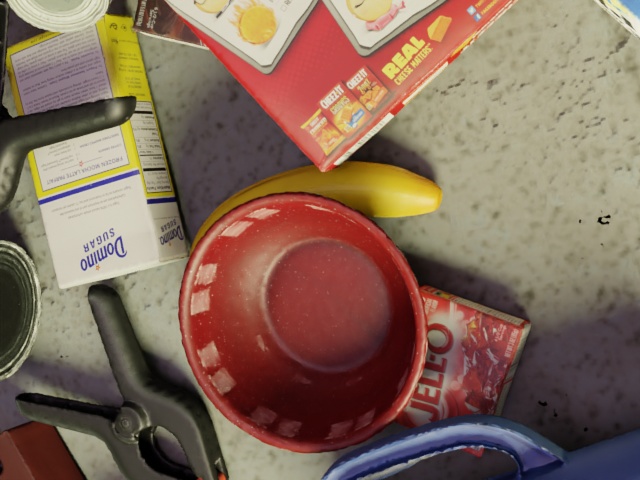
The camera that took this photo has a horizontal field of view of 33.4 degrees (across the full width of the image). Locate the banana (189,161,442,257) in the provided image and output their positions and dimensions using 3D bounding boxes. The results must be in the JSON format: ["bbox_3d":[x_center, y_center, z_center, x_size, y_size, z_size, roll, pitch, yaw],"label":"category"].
[{"bbox_3d":[-0.018,-0.012,0.704,0.198,0.037,0.069,-27,106,23],"label":"banana"}]

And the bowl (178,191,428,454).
[{"bbox_3d":[-0.005,0.047,0.663,0.162,0.055,0.162,4,101,20],"label":"bowl"}]

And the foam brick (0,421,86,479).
[{"bbox_3d":[-0.213,0.179,0.786,0.053,0.051,0.078,-37,80,20],"label":"foam brick"}]

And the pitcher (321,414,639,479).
[{"bbox_3d":[0.119,0.182,0.612,0.243,0.149,0.145,-27,44,18],"label":"pitcher"}]

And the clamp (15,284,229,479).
[{"bbox_3d":[-0.128,0.114,0.754,0.171,0.039,0.120,31,111,11],"label":"clamp"}]

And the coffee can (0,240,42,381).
[{"bbox_3d":[-0.292,0.046,0.781,0.140,0.102,0.103,4,95,22],"label":"coffee can"}]

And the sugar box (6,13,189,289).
[{"bbox_3d":[-0.157,-0.061,0.749,0.093,0.048,0.176,-13,92,27],"label":"sugar box"}]

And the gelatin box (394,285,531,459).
[{"bbox_3d":[0.083,0.082,0.671,0.073,0.030,0.089,20,101,20],"label":"gelatin box"}]

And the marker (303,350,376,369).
[{"bbox_3d":[-0.015,0.083,0.716,0.121,0.020,0.020,-9,90,22],"label":"marker"}]

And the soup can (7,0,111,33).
[{"bbox_3d":[-0.164,-0.192,0.688,0.069,0.068,0.102,-21,49,22],"label":"soup can"}]

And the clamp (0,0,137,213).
[{"bbox_3d":[-0.221,-0.075,0.735,0.165,0.036,0.210,43,112,20],"label":"clamp"}]

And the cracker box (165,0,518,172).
[{"bbox_3d":[-0.007,-0.173,0.638,0.164,0.072,0.214,-43,89,9],"label":"cracker box"}]

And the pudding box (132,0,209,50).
[{"bbox_3d":[-0.067,-0.183,0.707,0.090,0.039,0.113,16,100,19],"label":"pudding box"}]
